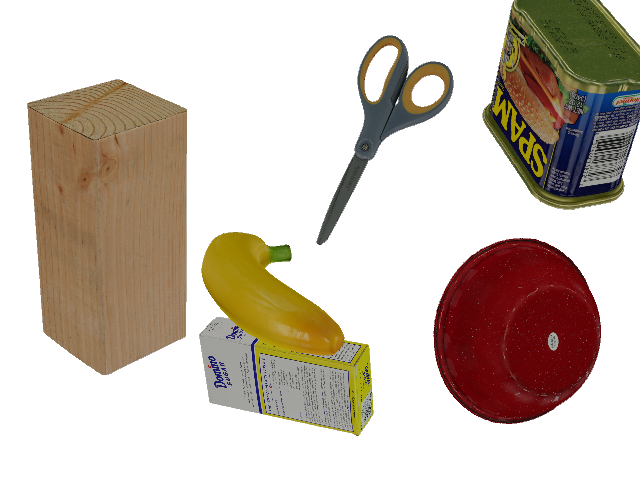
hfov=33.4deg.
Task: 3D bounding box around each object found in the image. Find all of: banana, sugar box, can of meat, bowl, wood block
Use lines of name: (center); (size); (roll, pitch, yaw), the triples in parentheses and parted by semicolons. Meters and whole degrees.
banana: (-0.038, 0.026, 0.665); (0.069, 0.037, 0.198); (-4, 17, -10)
sugar box: (-0.035, 0.139, 1.106); (0.176, 0.093, 0.048); (11, 33, 24)
can of meat: (0.138, -0.083, 0.603); (0.057, 0.084, 0.102); (-9, 46, -14)
bowl: (0.178, 0.080, 0.895); (0.161, 0.162, 0.055); (0, 4, -22)
wood block: (-0.168, -0.011, 0.854); (0.090, 0.206, 0.090); (27, 36, 36)

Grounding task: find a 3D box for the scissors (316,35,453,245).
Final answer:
scissors: (0.061, -0.086, 0.955); (0.096, 0.202, 0.016); (9, -11, 12)
